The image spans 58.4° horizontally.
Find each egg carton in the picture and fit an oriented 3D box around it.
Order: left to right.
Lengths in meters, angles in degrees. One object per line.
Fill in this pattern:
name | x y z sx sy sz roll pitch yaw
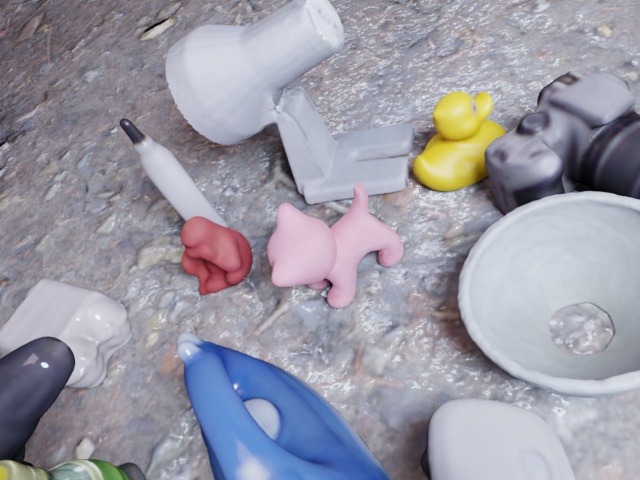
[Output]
egg carton | -0.281 0.101 0.631 0.149 0.070 0.107 7 56 32

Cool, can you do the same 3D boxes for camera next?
camera | 0.235 -0.071 0.485 0.143 0.101 0.136 -36 45 -5

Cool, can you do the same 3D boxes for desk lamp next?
desk lamp | -0.026 -0.145 0.606 0.202 0.214 0.118 -7 50 23

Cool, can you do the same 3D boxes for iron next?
iron | -0.055 0.139 0.428 0.119 0.142 0.257 -40 45 -8

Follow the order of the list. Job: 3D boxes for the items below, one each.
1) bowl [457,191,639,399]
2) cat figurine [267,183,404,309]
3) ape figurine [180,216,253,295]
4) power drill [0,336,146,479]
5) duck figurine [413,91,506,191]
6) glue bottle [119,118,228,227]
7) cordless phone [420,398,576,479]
bowl | 0.192 0.048 0.423 0.167 0.075 0.167 -14 47 17
cat figurine | 0.005 0.002 0.531 0.128 0.118 0.067 -42 46 -11
ape figurine | -0.115 0.010 0.605 0.077 0.092 0.076 25 67 40
power drill | -0.227 0.185 0.432 0.229 0.209 0.075 -34 45 -3
duck figurine | 0.136 -0.106 0.578 0.104 0.086 0.077 -34 45 -2
glue bottle | -0.169 -0.071 0.647 0.037 0.174 0.078 -39 45 -7
cordless phone | 0.097 0.143 0.314 0.094 0.186 0.147 -18 46 13
